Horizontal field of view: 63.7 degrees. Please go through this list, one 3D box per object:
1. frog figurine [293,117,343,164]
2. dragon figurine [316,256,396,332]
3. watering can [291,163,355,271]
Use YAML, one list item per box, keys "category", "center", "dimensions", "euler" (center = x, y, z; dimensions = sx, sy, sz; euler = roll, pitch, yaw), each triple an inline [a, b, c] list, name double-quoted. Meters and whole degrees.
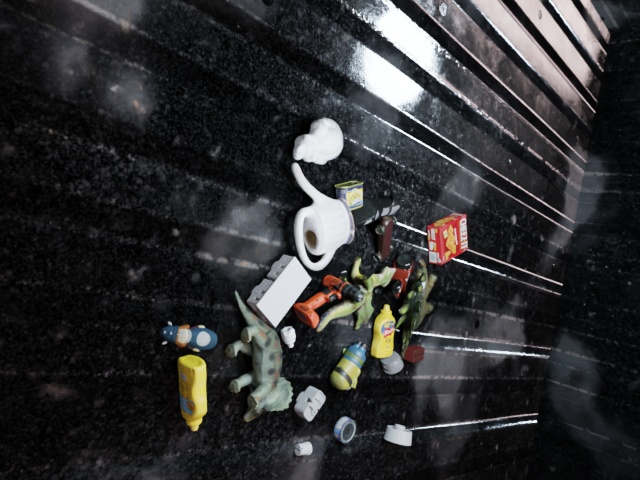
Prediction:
- category: "frog figurine"
  center: [-0.007, -0.295, 1.555]
  dimensions: [0.162, 0.123, 0.134]
  euler: [-31, 137, -50]
- category: "dragon figurine"
  center: [0.134, 0.219, 1.780]
  dimensions: [0.417, 0.123, 0.237]
  euler: [-48, 134, -28]
- category: "watering can"
  center: [0.005, -0.081, 1.602]
  dimensions: [0.226, 0.104, 0.344]
  euler: [-18, 108, -43]
